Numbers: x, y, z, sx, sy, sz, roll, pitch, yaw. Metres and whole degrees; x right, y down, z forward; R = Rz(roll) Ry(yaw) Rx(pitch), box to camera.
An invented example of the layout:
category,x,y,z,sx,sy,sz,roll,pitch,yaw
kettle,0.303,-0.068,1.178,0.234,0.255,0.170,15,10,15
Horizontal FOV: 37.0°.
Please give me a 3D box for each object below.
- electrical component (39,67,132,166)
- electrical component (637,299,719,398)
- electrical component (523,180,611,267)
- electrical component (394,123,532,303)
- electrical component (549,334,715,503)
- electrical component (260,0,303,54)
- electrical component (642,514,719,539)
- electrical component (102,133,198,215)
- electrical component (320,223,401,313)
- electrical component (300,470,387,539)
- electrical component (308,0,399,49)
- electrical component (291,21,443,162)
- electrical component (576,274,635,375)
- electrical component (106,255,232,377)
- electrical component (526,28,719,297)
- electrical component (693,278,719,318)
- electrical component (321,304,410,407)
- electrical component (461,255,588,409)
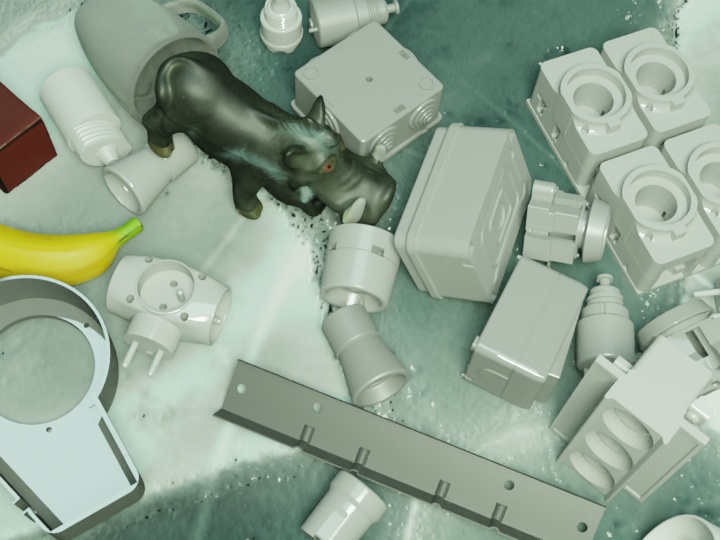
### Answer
category,x,y,z,sx,sy,sz,roll,pitch,yaw
electrical component,-0.207,-0.111,0.819,0.043,0.043,0.081,-29,69,-16
electrical component,0.230,0.057,0.749,0.078,0.058,0.057,-23,70,-10
electrical component,0.152,-0.031,0.784,0.055,0.066,0.048,11,35,15
electrical component,0.076,-0.041,0.774,0.057,0.078,0.113,8,61,27
electrical component,0.176,0.096,0.692,0.079,0.121,0.063,39,66,15
electrical component,-0.063,-0.203,0.861,0.035,0.061,0.035,1,64,-2
electrical component,0.202,0.202,0.657,0.064,0.099,0.099,22,65,1
electrical component,-0.154,-0.078,0.807,0.044,0.044,0.065,39,63,15
electrical component,0.000,0.000,0.769,0.055,0.055,0.047,11,67,3
electrical component,-0.011,0.160,0.698,0.040,0.040,0.046,36,74,14
electrical component,-0.007,-0.207,0.878,0.078,0.040,0.040,-14,65,-9
electrical component,0.006,-0.135,0.838,0.100,0.048,0.099,-37,71,-18
electrical component,0.174,0.040,0.765,0.040,0.040,0.078,6,63,0
electrical component,-0.140,0.036,0.749,0.077,0.044,0.079,18,64,6
electrical component,0.220,-0.088,0.819,0.105,0.060,0.186,-20,66,-12
electrical component,0.283,0.022,0.777,0.079,0.043,0.077,-7,66,4
electrical component,0.001,0.057,0.749,0.044,0.044,0.065,-23,62,-13
electrical component,0.120,0.040,0.750,0.061,0.061,0.096,26,65,10
